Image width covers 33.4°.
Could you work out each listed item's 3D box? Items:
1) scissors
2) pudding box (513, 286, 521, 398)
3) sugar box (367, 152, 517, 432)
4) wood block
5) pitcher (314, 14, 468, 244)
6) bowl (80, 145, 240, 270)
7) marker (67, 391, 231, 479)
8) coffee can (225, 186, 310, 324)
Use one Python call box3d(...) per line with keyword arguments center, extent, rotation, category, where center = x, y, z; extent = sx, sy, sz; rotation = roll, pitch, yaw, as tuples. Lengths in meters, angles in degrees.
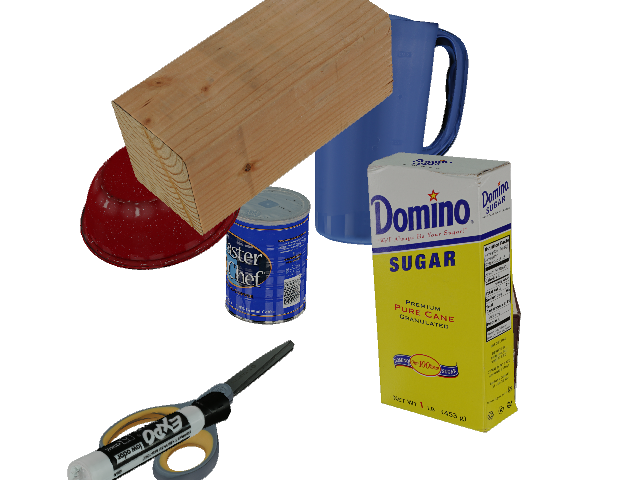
box3d(center=(-0.072, 0.132, 0.820), extent=(0.201, 0.016, 0.096), rotation=(-21, 35, -34), category="scissors")
box3d(center=(0.144, 0.075, 0.906), extent=(0.039, 0.090, 0.113), rotation=(0, 24, 2), category="pudding box")
box3d(center=(0.081, 0.033, 0.719), extent=(0.094, 0.176, 0.048), rotation=(8, 22, 41), category="sugar box")
box3d(center=(-0.047, -0.112, 0.837), extent=(0.205, 0.091, 0.090), rotation=(-38, 59, -22), category="wood block")
box3d(center=(0.064, -0.122, 1.157), extent=(0.149, 0.243, 0.144), rotation=(9, 12, 28), category="pitcher")
box3d(center=(-0.159, -0.049, 1.019), extent=(0.162, 0.162, 0.055), rotation=(0, -43, 12), category="bowl")
box3d(center=(-0.090, 0.109, 0.589), extent=(0.020, 0.020, 0.120), rotation=(0, 11, 33), category="marker")
box3d(center=(-0.066, 0.017, 1.312), extent=(0.103, 0.140, 0.103), rotation=(2, 26, -1), category="coffee can")
